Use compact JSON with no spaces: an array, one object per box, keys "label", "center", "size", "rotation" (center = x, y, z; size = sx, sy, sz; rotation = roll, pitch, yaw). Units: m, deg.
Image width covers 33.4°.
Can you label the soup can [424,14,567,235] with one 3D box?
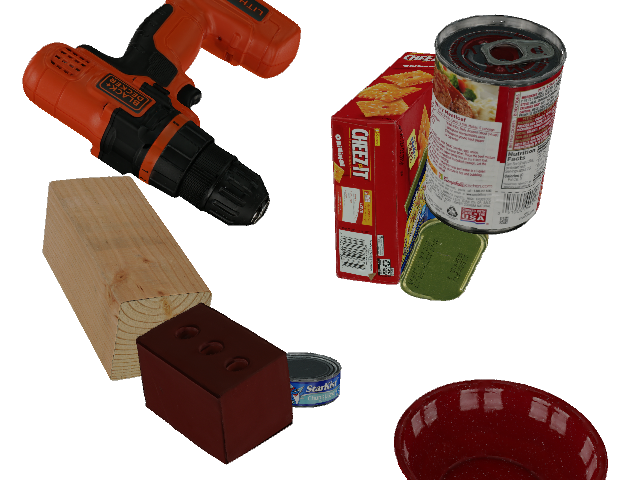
[{"label":"soup can","center":[0.093,-0.062,0.585],"size":[0.068,0.102,0.068],"rotation":[0,40,0]}]

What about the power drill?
[{"label":"power drill","center":[-0.086,-0.108,0.753],"size":[0.184,0.057,0.187],"rotation":[34,45,1]}]

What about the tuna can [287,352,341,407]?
[{"label":"tuna can","center":[-0.021,0.152,1.167],"size":[0.086,0.034,0.086],"rotation":[2,13,-1]}]

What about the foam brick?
[{"label":"foam brick","center":[-0.061,0.081,0.618],"size":[0.078,0.051,0.052],"rotation":[26,40,38]}]

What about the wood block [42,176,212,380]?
[{"label":"wood block","center":[-0.192,0.029,1.031],"size":[0.090,0.091,0.206],"rotation":[-6,36,-31]}]

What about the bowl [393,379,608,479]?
[{"label":"bowl","center":[0.137,0.178,0.827],"size":[0.162,0.055,0.162],"rotation":[0,32,0]}]

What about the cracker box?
[{"label":"cracker box","center":[0.082,-0.076,1.044],"size":[0.072,0.164,0.213],"rotation":[9,28,22]}]

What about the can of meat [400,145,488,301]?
[{"label":"can of meat","center":[0.098,-0.013,0.830],"size":[0.057,0.084,0.102],"rotation":[12,-39,-2]}]
